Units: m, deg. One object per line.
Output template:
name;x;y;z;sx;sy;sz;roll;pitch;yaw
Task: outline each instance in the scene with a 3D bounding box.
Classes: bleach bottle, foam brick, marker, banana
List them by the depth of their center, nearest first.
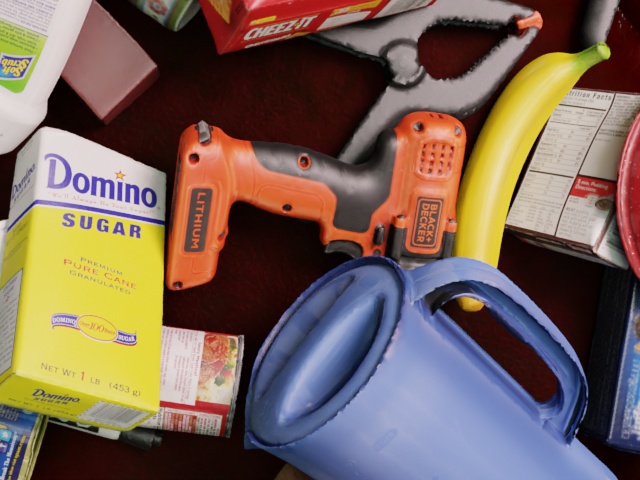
bleach bottle;-0.188;-0.148;0.626;0.102;0.068;0.251;24;117;-11
foam brick;-0.150;-0.121;0.704;0.053;0.051;0.078;-43;94;-6
marker;-0.164;0.118;0.716;0.121;0.020;0.020;17;88;-6
banana;0.126;-0.049;0.724;0.037;0.070;0.198;24;92;-20

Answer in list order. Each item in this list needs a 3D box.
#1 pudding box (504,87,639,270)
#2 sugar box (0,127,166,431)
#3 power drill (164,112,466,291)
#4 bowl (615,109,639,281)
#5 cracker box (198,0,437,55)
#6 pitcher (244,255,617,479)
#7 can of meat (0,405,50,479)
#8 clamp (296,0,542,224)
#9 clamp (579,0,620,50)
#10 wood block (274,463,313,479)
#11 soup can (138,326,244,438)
pudding box;0.183;-0.045;0.716;0.039;0.090;0.113;27;86;-34
sugar box;-0.142;0.021;0.646;0.093;0.048;0.176;22;50;-34
power drill;-0.005;0.001;0.695;0.187;0.057;0.184;4;106;-12
bowl;0.263;-0.030;0.673;0.161;0.055;0.162;-3;96;-30
cracker box;-0.020;-0.239;0.663;0.164;0.072;0.214;-18;83;-25
pitcher;0.087;0.122;0.657;0.242;0.149;0.145;39;67;-24
can of meat;-0.225;0.134;0.681;0.084;0.057;0.102;18;108;-8
clamp;0.052;-0.107;0.732;0.210;0.036;0.164;-12;94;-4
clamp;0.218;-0.212;0.749;0.120;0.039;0.171;-22;88;-10
wood block;0.001;0.210;0.638;0.091;0.206;0.090;34;86;-4
soup can;-0.105;0.089;0.698;0.102;0.068;0.068;8;89;-5
